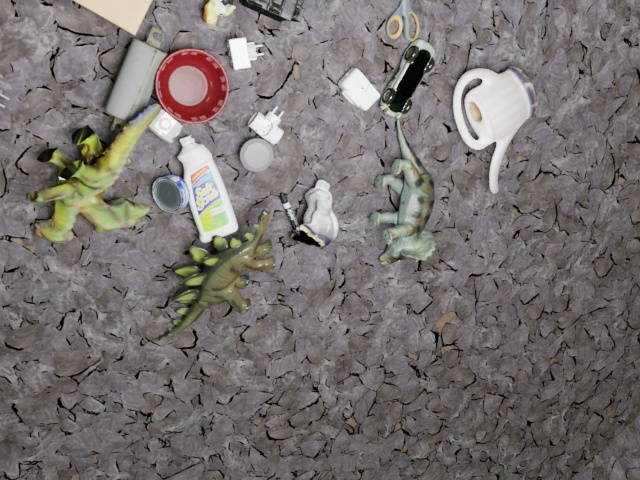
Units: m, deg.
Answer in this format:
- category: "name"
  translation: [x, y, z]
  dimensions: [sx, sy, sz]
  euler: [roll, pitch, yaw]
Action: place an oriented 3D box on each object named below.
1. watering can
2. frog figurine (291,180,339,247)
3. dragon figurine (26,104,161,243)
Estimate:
- category: "watering can"
  translation: [0.481, -0.312, 1.383]
  dimensions: [0.225, 0.105, 0.342]
  euler: [-33, 115, -5]
- category: "frog figurine"
  translation: [0.004, -0.066, 1.317]
  dimensions: [0.123, 0.135, 0.162]
  euler: [22, 69, 13]
- category: "dragon figurine"
  translation: [-0.474, -0.119, 1.146]
  dimensions: [0.410, 0.125, 0.238]
  euler: [-29, 143, 1]
